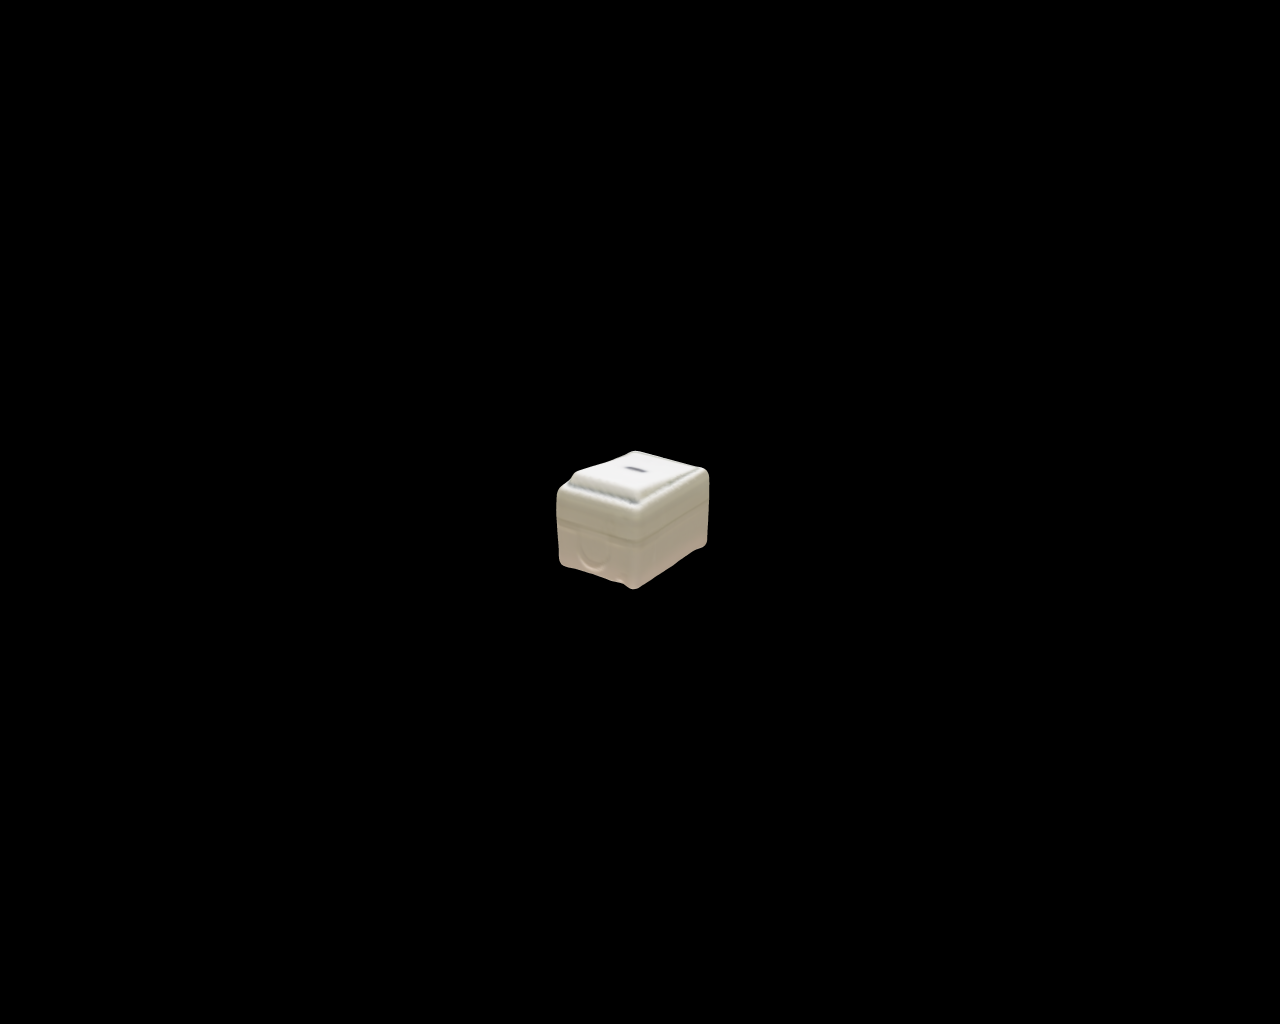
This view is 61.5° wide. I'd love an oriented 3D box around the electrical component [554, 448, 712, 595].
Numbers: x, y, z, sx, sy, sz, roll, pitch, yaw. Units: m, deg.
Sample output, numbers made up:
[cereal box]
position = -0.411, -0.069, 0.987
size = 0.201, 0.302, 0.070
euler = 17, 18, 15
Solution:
[electrical component]
position = 0.001, -0.003, 0.650
size = 0.062, 0.061, 0.096
euler = 17, 29, 32
